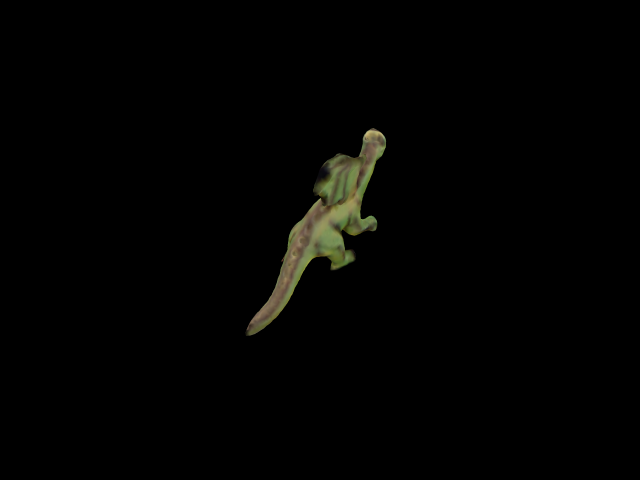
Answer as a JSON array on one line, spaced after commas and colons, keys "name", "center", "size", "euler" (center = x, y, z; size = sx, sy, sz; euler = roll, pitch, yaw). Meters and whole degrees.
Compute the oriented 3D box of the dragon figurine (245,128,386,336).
[{"name": "dragon figurine", "center": [0.003, -0.043, 0.850], "size": [0.123, 0.418, 0.237], "euler": [25, -35, 19]}]
